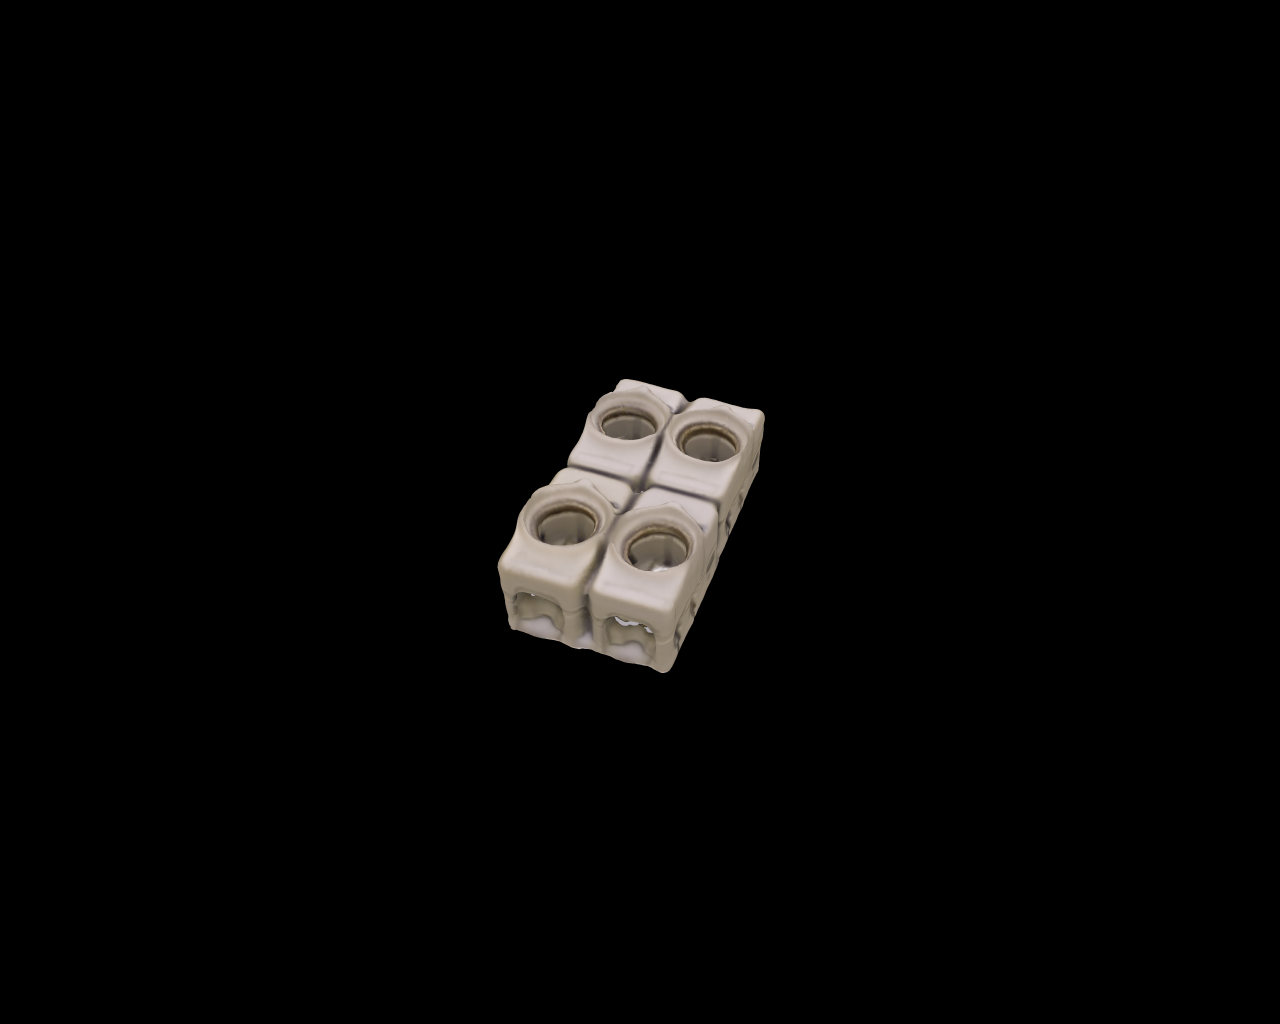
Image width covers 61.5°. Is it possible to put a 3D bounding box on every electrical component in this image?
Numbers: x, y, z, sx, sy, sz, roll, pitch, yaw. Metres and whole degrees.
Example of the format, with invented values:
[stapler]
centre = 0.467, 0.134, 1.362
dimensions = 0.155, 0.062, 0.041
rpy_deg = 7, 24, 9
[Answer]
[electrical component]
centre = 0.001, -0.003, 0.650
dimensions = 0.105, 0.060, 0.186
rpy_deg = 15, 47, 15
